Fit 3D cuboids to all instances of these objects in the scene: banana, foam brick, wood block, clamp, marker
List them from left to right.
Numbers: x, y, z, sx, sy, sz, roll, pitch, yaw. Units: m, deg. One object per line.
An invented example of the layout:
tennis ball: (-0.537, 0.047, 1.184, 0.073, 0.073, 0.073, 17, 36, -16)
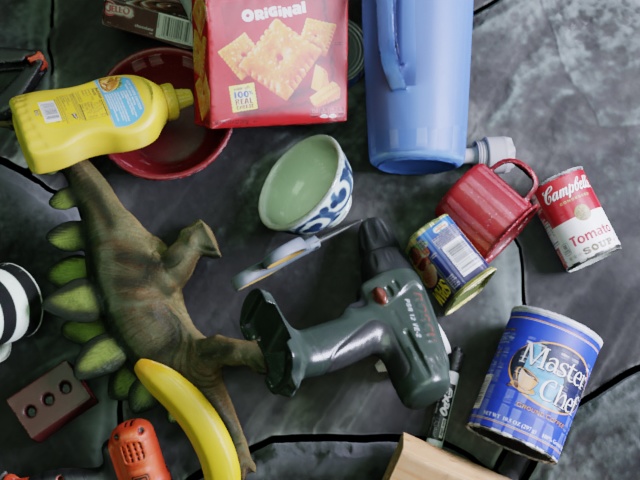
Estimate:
clamp: (-0.411, -0.155, 1.233, 0.210, 0.036, 0.164, -21, 78, -7)
foam brick: (-0.288, 0.174, 1.149, 0.078, 0.051, 0.053, -35, 79, -9)
banana: (-0.126, 0.206, 1.086, 0.069, 0.037, 0.198, -20, 91, 0)
marker: (0.138, 0.176, 1.174, 0.020, 0.020, 0.121, 16, 77, 2)
wood block: (0.163, 0.288, 1.102, 0.206, 0.090, 0.091, 23, 93, 4)

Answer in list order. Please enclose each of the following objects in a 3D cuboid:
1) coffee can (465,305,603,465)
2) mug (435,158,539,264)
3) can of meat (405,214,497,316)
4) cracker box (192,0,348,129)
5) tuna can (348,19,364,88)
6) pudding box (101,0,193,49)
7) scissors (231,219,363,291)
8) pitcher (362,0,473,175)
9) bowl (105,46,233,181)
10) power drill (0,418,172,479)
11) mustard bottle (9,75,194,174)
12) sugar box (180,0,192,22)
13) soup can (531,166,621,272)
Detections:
coffee can: (0.228, 0.154, 1.138, 0.103, 0.103, 0.140, 24, 77, 4)
mug: (0.190, -0.040, 1.187, 0.081, 0.093, 0.117, 44, 107, 13)
can of meat: (0.139, 0.026, 1.169, 0.057, 0.102, 0.084, -35, 77, -12)
cracker box: (-0.053, -0.231, 1.158, 0.164, 0.072, 0.214, -5, 103, -23)
tuna can: (0.014, -0.219, 1.259, 0.086, 0.034, 0.086, 0, 76, -1)
pudding box: (-0.185, -0.265, 1.239, 0.113, 0.090, 0.039, 17, 121, 1)
scissors: (-0.007, 0.001, 1.137, 0.201, 0.096, 0.016, -29, 85, -32)
pitcher: (0.105, -0.203, 1.197, 0.149, 0.145, 0.243, 4, 82, -22)
bowl: (-0.176, -0.138, 1.224, 0.162, 0.055, 0.162, 0, 76, -1)
power drill: (-0.236, 0.290, 1.106, 0.187, 0.057, 0.184, -15, 99, -1)
mustard bottle: (-0.229, -0.134, 1.151, 0.191, 0.058, 0.096, -16, 52, -18)
sugar box: (-0.076, -0.295, 1.229, 0.176, 0.048, 0.093, -8, 48, -19)
soup can: (0.286, -0.023, 1.201, 0.068, 0.068, 0.102, -23, 79, -7)
